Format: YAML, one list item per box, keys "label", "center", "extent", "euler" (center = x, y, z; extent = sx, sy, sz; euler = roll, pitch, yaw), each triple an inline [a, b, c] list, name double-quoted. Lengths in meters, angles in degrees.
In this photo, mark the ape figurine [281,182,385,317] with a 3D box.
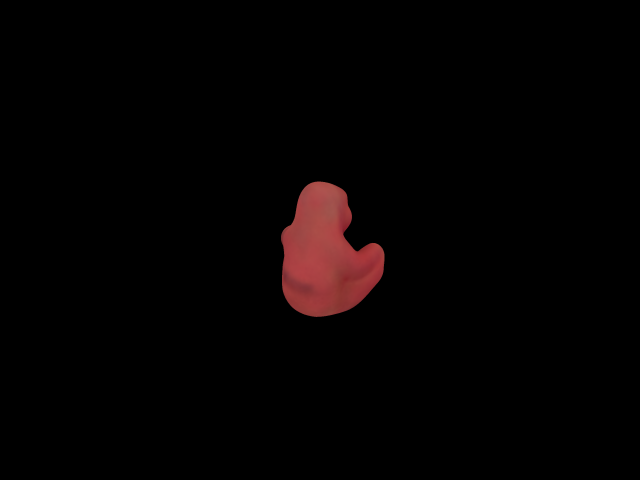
- label: "ape figurine"
  center: [0.004, 0.001, 0.400]
  extent: [0.077, 0.092, 0.076]
  euler: [27, 44, 33]
